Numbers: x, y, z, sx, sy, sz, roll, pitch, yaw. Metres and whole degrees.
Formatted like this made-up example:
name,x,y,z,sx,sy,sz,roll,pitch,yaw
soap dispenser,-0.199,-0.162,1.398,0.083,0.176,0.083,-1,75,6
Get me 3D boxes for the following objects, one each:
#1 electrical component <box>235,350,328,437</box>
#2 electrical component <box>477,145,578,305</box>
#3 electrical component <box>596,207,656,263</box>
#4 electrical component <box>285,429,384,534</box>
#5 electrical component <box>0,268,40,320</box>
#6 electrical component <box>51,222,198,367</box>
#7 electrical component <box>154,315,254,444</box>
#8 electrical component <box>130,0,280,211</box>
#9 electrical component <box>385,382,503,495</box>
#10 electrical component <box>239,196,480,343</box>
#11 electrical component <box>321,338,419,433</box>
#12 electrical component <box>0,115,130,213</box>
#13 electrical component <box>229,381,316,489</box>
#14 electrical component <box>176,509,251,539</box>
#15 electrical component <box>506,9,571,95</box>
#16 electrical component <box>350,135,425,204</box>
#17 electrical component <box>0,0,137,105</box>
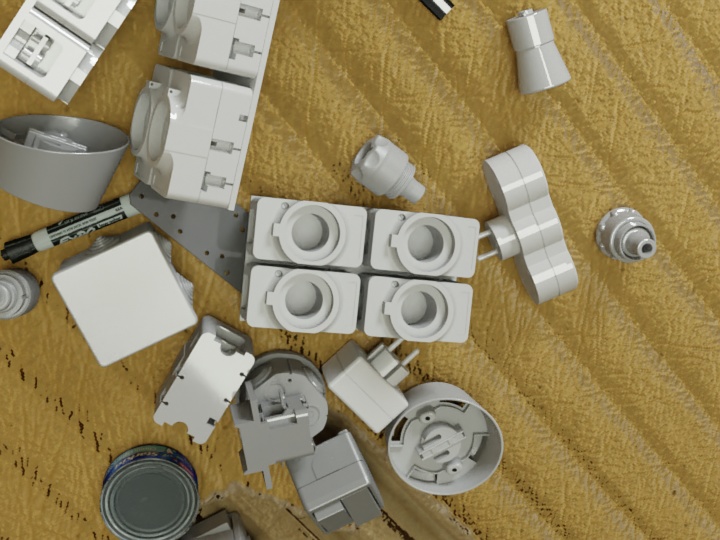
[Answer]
name,x,y,z,sx,sy,sz,roll,pitch,yaw
electrical component,-0.068,0.114,0.935,0.080,0.051,0.080,-3,107,-10
electrical component,0.131,-0.032,0.928,0.074,0.052,0.138,-23,109,-3
electrical component,0.239,-0.026,0.944,0.048,0.062,0.048,-3,107,-10
electrical component,-0.019,0.193,0.947,0.062,0.061,0.096,-25,151,-2
electrical component,-0.283,0.020,0.858,0.040,0.078,0.040,0,93,-3
electrical component,-0.192,0.018,0.885,0.100,0.048,0.099,-25,109,-2
electrical component,-0.132,0.091,0.913,0.050,0.055,0.089,29,99,-14
electrical component,-0.120,-0.150,0.807,0.060,0.105,0.186,9,101,-27
electrical component,0.072,0.151,0.964,0.099,0.064,0.099,-3,106,-9
electrical component,0.000,0.000,0.896,0.186,0.060,0.105,5,93,-13
electrical component,0.018,0.089,0.945,0.077,0.047,0.065,-43,109,4
electrical component,-0.234,-0.087,0.823,0.099,0.099,0.064,20,108,-15
electrical component,-0.071,0.134,0.890,0.064,0.042,0.081,-11,109,-8
electrical component,-0.131,0.259,0.960,0.096,0.061,0.061,-20,108,-4
electrical component,0.146,-0.183,0.893,0.044,0.044,0.065,-19,104,-4
electrical component,0.026,-0.080,0.900,0.062,0.043,0.043,35,97,-19
electrical component,-0.202,-0.203,0.797,0.062,0.089,0.150,34,98,-17
